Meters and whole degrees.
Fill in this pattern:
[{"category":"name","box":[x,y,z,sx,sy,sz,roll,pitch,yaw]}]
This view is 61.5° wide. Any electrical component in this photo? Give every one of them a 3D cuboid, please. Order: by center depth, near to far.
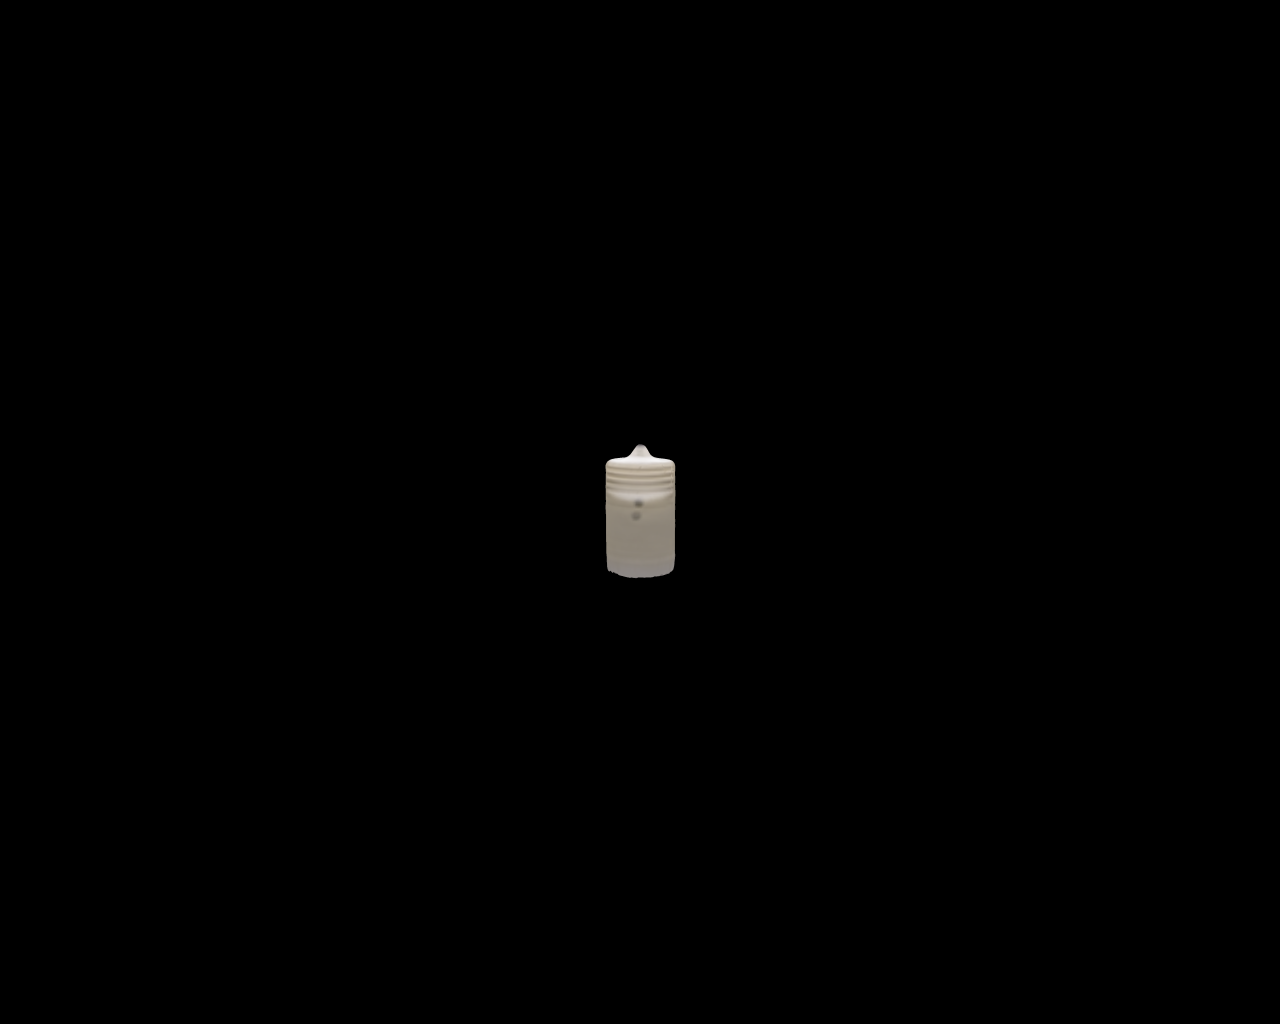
[{"category":"electrical component","box":[0.001,-0.003,0.650,0.043,0.080,0.043,0,11,0]}]
